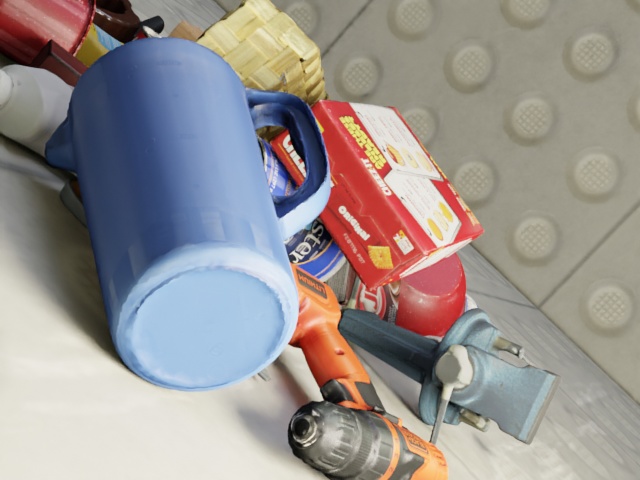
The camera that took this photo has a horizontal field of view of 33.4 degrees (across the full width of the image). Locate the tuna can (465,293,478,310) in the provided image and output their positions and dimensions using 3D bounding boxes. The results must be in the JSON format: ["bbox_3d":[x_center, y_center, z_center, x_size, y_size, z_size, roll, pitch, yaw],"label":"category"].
[{"bbox_3d":[0.151,0.097,1.293,0.033,0.086,0.086,37,11,-34],"label":"tuna can"}]

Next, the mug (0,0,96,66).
[{"bbox_3d":[-0.252,-0.207,0.949,0.081,0.117,0.093,30,27,-32],"label":"mug"}]

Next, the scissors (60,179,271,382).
[{"bbox_3d":[-0.107,0.023,0.789,0.201,0.016,0.096,41,14,-4],"label":"scissors"}]

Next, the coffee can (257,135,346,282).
[{"bbox_3d":[-0.046,-0.028,1.003,0.140,0.103,0.103,33,13,-43],"label":"coffee can"}]

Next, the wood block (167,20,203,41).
[{"bbox_3d":[-0.128,-0.190,1.438,0.206,0.090,0.090,43,9,7],"label":"wood block"}]

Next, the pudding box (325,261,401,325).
[{"bbox_3d":[0.048,0.032,1.127,0.089,0.039,0.113,33,55,-45],"label":"pudding box"}]

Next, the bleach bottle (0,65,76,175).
[{"bbox_3d":[-0.168,-0.073,0.845,0.103,0.068,0.250,47,13,35],"label":"bleach bottle"}]

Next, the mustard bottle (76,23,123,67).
[{"bbox_3d":[-0.248,-0.203,1.104,0.191,0.058,0.096,34,8,-38],"label":"mustard bottle"}]

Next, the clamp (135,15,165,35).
[{"bbox_3d":[-0.243,-0.255,1.342,0.164,0.036,0.210,9,32,-38],"label":"clamp"}]

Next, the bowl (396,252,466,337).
[{"bbox_3d":[0.108,0.037,1.216,0.162,0.055,0.162,13,54,-19],"label":"bowl"}]

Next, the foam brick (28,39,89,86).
[{"bbox_3d":[-0.214,-0.124,0.910,0.078,0.051,0.053,38,10,-24],"label":"foam brick"}]

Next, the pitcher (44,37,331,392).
[{"bbox_3d":[-0.080,-0.023,0.688,0.144,0.149,0.243,30,23,-33],"label":"pitcher"}]

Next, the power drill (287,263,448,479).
[{"bbox_3d":[0.002,0.098,0.750,0.184,0.057,0.188,38,16,-54],"label":"power drill"}]

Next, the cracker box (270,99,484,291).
[{"bbox_3d":[0.059,-0.046,1.009,0.164,0.072,0.213,55,22,8],"label":"cracker box"}]

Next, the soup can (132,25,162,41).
[{"bbox_3d":[-0.171,-0.140,1.001,0.068,0.102,0.068,41,10,-9],"label":"soup can"}]
